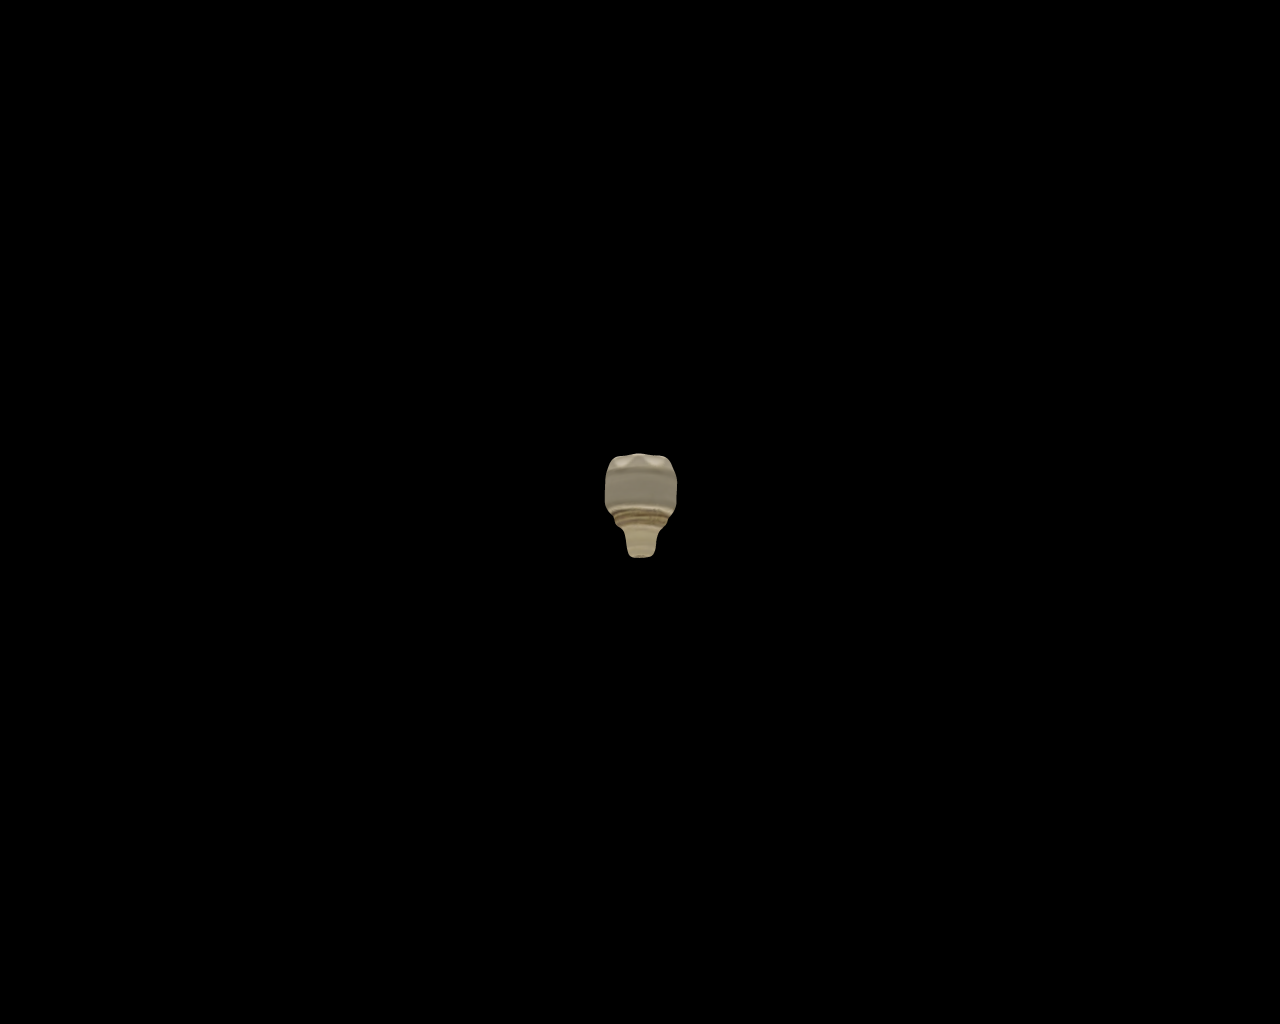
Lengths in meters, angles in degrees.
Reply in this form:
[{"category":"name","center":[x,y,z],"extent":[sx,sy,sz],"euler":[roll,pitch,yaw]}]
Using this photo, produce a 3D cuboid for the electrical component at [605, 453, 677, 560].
[{"category":"electrical component","center":[0.001,-0.003,0.650],"extent":[0.043,0.062,0.043],"euler":[0,-10,0]}]
